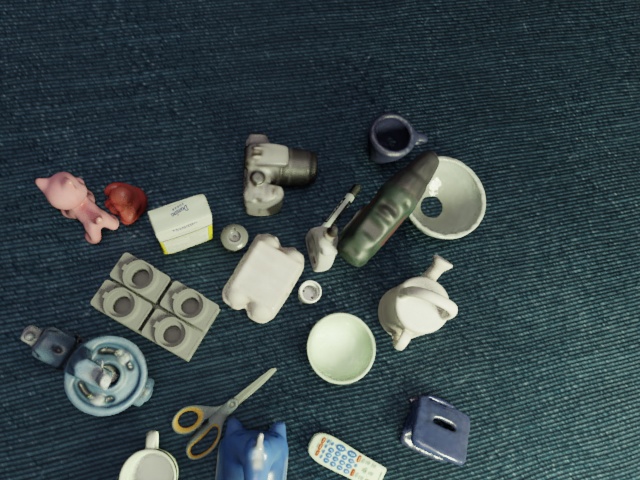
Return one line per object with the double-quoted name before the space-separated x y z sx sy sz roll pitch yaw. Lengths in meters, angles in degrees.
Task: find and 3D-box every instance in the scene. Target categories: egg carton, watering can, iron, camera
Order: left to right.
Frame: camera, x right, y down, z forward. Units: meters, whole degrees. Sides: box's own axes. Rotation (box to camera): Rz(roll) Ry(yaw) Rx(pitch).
"iron" -0.107 0.417 0.893 0.119 0.141 0.258 5 75 -9
"egg carton" -0.099 0.068 1.021 0.107 0.069 0.150 30 73 -2
"camera" -0.073 -0.124 1.059 0.137 0.100 0.143 2 76 -10
"watering can" 0.174 0.107 0.997 0.101 0.194 0.173 8 74 -8

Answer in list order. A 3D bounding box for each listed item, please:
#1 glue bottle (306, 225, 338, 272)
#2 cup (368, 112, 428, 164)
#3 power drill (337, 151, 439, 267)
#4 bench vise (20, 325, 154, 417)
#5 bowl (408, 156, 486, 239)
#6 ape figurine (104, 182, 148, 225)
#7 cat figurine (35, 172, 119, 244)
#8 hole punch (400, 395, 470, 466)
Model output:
"glue bottle" 0.009 0.004 1.004 0.037 0.173 0.078 -10 78 -12
"cup" 0.142 -0.188 1.119 0.118 0.095 0.092 1 76 -10
"power drill" 0.107 -0.042 1.015 0.075 0.208 0.230 39 73 1
"bench vise" -0.361 0.197 0.860 0.207 0.219 0.121 11 74 -7
"bowl" 0.231 -0.074 1.117 0.167 0.074 0.167 3 75 -10
"ape figurine" -0.342 -0.070 0.999 0.076 0.092 0.078 -11 78 -13
"cat figurine" -0.411 -0.064 0.971 0.128 0.117 0.067 42 73 2
"hole punch" 0.205 0.329 1.000 0.108 0.091 0.101 25 73 -3
